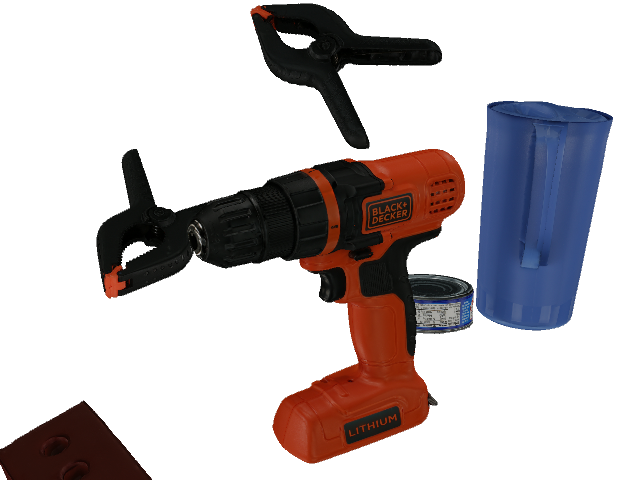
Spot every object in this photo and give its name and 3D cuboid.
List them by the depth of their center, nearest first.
[{"bbox_3d":[-0.114,0.129,0.523,0.052,0.051,0.078,-29,42,-25],"label":"foam brick"},{"bbox_3d":[0.007,0.042,0.664,0.184,0.188,0.057,-13,28,-27],"label":"power drill"},{"bbox_3d":[0.017,-0.164,0.930,0.120,0.172,0.039,-40,-22,-20],"label":"clamp"},{"bbox_3d":[0.098,0.057,0.979,0.086,0.034,0.086,1,13,0],"label":"tuna can"},{"bbox_3d":[-0.167,-0.019,1.058,0.165,0.036,0.209,21,40,17],"label":"clamp"},{"bbox_3d":[0.235,-0.027,1.166,0.149,0.243,0.145,-7,19,-34],"label":"pitcher"}]
